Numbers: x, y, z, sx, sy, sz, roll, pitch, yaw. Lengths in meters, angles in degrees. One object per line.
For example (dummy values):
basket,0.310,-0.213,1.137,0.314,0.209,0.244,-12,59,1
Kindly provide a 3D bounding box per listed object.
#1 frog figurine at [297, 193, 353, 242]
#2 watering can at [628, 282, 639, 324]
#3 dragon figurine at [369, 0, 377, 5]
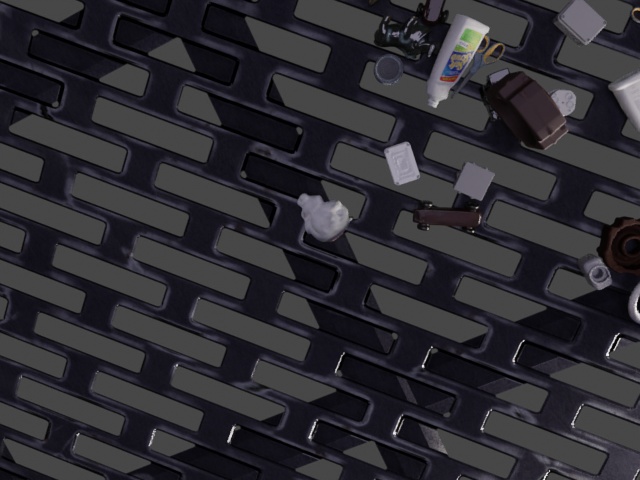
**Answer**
frog figurine,0.005,-0.077,1.529,0.135,0.125,0.158,-35,108,30
watering can,1.048,0.135,1.460,0.345,0.105,0.223,-44,100,11
dragon figurine,0.247,-0.814,1.328,0.122,0.245,0.407,27,99,-5
